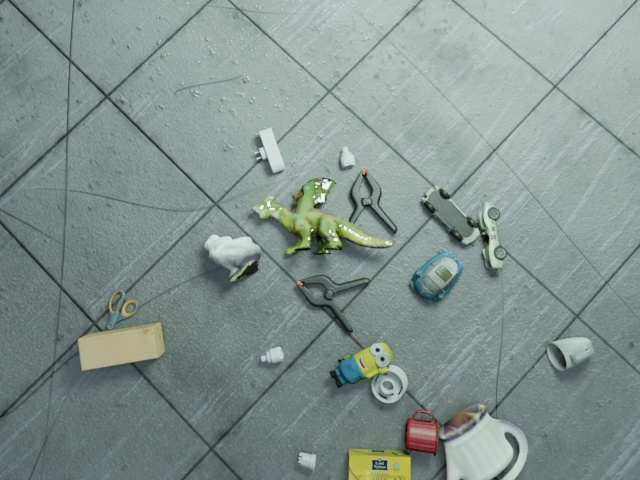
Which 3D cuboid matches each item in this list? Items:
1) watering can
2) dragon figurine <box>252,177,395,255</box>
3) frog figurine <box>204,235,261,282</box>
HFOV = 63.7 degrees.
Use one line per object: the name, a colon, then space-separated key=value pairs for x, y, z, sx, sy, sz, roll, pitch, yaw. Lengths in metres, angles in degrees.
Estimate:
watering can: x=0.396 y=0.593 z=1.385 sx=0.350 sy=0.103 sz=0.226 roll=-31 pitch=82 yaw=-12
dragon figurine: x=0.005 y=-0.076 z=1.512 sx=0.410 sy=0.120 sz=0.246 roll=-3 pitch=73 yaw=3
frog figurine: x=-0.254 y=0.029 z=1.497 sx=0.139 sy=0.120 sz=0.161 roll=-31 pitch=71 yaw=-36
